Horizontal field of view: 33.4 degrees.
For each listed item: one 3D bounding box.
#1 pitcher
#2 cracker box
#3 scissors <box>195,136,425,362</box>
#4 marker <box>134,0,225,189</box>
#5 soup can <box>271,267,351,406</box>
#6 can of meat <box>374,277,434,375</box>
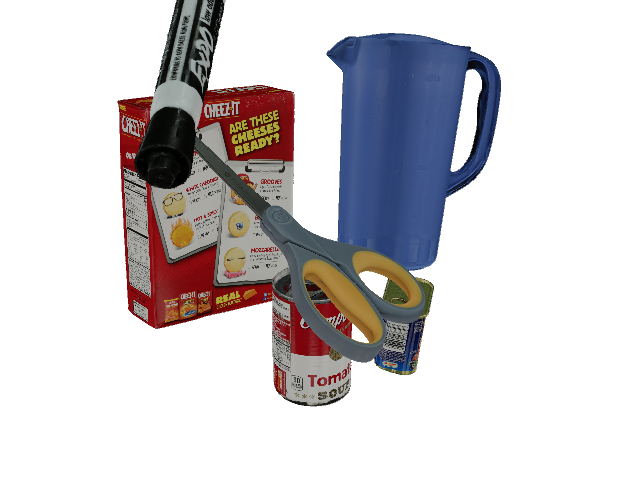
[{"bbox_3d":[0.091,-0.095,1.132,0.149,0.243,0.144,11,13,31],"label":"pitcher"},{"bbox_3d":[-0.109,-0.037,1.045,0.163,0.214,0.072,-12,21,-35],"label":"cracker box"},{"bbox_3d":[-0.007,-0.007,0.664,0.096,0.202,0.016,-7,-41,-36],"label":"scissors"},{"bbox_3d":[-0.049,-0.061,0.384,0.020,0.020,0.121,0,44,3],"label":"marker"},{"bbox_3d":[-0.007,0.080,0.900,0.068,0.102,0.068,0,25,0],"label":"soup can"},{"bbox_3d":[0.100,0.102,1.288,0.057,0.084,0.102,11,25,7],"label":"can of meat"}]
